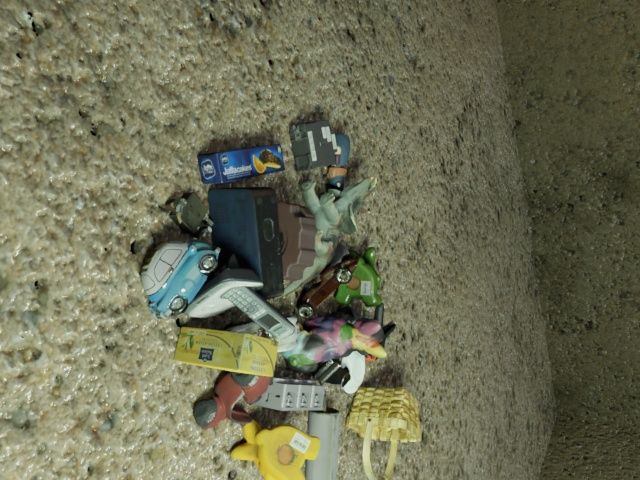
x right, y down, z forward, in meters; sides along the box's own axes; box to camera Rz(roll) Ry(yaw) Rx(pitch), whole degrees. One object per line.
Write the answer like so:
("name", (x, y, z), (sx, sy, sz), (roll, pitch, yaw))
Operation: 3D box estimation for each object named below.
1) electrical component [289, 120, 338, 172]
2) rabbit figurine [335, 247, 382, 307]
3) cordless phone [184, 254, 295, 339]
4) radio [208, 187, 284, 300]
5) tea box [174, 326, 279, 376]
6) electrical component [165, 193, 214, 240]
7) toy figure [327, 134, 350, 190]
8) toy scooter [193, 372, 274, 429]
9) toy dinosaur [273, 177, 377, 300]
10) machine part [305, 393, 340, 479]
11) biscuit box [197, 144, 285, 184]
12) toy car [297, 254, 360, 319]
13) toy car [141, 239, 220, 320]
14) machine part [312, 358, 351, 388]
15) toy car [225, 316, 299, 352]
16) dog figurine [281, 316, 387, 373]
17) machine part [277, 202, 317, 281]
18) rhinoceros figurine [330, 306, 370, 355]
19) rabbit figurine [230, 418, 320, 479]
("electrical component", (-0.012, -0.233, 1.319), (0.134, 0.058, 0.114), (-22, 109, -53))
("rabbit figurine", (0.109, 0.102, 1.456), (0.170, 0.121, 0.159), (11, 73, -72))
("cordless phone", (-0.145, 0.130, 0.995), (0.184, 0.146, 0.089), (44, 32, -17))
("radio", (-0.145, 0.008, 1.063), (0.073, 0.131, 0.229), (-13, 99, -52))
("tea box", (-0.172, 0.204, 0.985), (0.098, 0.170, 0.068), (28, 65, -48))
("electrical component", (-0.240, -0.044, 1.006), (0.078, 0.045, 0.102), (-58, 132, -35))
("toy figure", (0.047, -0.196, 1.401), (0.064, 0.058, 0.154), (12, 84, -48))
("toy scooter", (-0.154, 0.309, 1.065), (0.184, 0.075, 0.135), (-46, 136, -9))
("toy dinosaur", (-0.001, 0.001, 1.284), (0.405, 0.131, 0.192), (-63, 142, -22))
("machine part", (0.006, 0.497, 1.300), (0.079, 0.079, 0.243), (11, 80, -53))
("biscuit box", (-0.159, -0.158, 1.111), (0.202, 0.059, 0.062), (-22, 107, -52))
("toy car", (0.015, 0.103, 1.248), (0.053, 0.202, 0.089), (42, 28, -3))
("toy car", (-0.258, 0.056, 0.943), (0.103, 0.109, 0.161), (42, 64, -21))
("machine part", (0.036, 0.336, 1.363), (0.084, 0.039, 0.138), (-50, 143, -2))
("toy car", (-0.119, 0.205, 1.138), (0.201, 0.056, 0.073), (-1, 90, -44))
("dog figurine", (0.042, 0.236, 1.241), (0.191, 0.219, 0.108), (-27, 107, -52))
("machine part", (-0.085, 0.004, 1.118), (0.056, 0.180, 0.179), (11, 80, -52))
("rhinoceros figurine", (0.088, 0.239, 1.434), (0.190, 0.073, 0.112), (50, 57, -41))
("rabbit figurine", (-0.100, 0.446, 1.109), (0.162, 0.173, 0.122), (23, 61, -4))
